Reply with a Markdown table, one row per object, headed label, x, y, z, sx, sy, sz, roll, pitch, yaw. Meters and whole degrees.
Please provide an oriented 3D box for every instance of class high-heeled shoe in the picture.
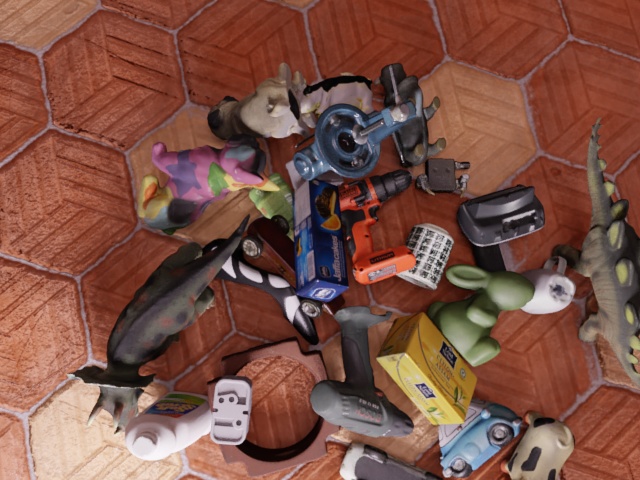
| label | x | y | z | sx | sy | sz | roll | pitch | yaw |
| --- | --- | --- | --- | --- | --- | --- | --- | --- | --- |
| high-heeled shoe | -0.113 | 0.099 | 0.941 | 0.145 | 0.086 | 0.248 | -29 | 84 | 3 |

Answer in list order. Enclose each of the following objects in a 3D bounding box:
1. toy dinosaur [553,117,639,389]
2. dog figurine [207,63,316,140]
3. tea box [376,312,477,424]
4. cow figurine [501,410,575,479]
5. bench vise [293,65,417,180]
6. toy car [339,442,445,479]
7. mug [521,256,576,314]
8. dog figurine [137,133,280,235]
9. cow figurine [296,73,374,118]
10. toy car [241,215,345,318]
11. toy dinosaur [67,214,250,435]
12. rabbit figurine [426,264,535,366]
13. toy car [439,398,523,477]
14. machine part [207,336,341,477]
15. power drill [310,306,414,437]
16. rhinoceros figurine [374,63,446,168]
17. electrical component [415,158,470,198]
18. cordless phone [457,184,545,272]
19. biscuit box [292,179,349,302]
| label | x | y | z | sx | sy | sz | roll | pitch | yaw |
| --- | --- | --- | --- | --- | --- | --- | --- | --- | --- |
| toy dinosaur | 0.500 | 0.036 | 0.912 | 0.105 | 0.198 | 0.471 | -15 | 85 | -7 |
| dog figurine | -0.120 | -0.209 | 0.911 | 0.191 | 0.172 | 0.121 | -13 | 93 | 15 |
| tea box | 0.181 | 0.215 | 0.895 | 0.169 | 0.068 | 0.098 | 48 | 47 | -16 |
| cow figurine | 0.360 | 0.388 | 0.895 | 0.085 | 0.127 | 0.195 | 32 | 80 | 5 |
| bench vise | 0.077 | -0.171 | 0.856 | 0.224 | 0.241 | 0.128 | -20 | 91 | -30 |
| toy car | 0.133 | 0.413 | 0.918 | 0.202 | 0.056 | 0.073 | 25 | 76 | 0 |
| mug | 0.407 | 0.080 | 0.947 | 0.081 | 0.107 | 0.109 | 32 | 84 | 0 |
| dog figurine | -0.183 | -0.090 | 0.908 | 0.219 | 0.108 | 0.191 | 12 | 86 | 21 |
| cow figurine | 0.014 | -0.265 | 0.994 | 0.167 | 0.068 | 0.098 | 1 | 83 | -2 |
| toy car | -0.043 | 0.045 | 0.883 | 0.202 | 0.053 | 0.089 | 46 | 42 | 0 |
| toy dinosaur | -0.258 | 0.124 | 0.847 | 0.131 | 0.192 | 0.404 | 34 | 105 | -7 |
| rabbit figurine | 0.284 | 0.113 | 0.936 | 0.170 | 0.121 | 0.159 | -41 | 66 | 5 |
| toy car | 0.260 | 0.327 | 0.920 | 0.161 | 0.109 | 0.103 | -40 | 63 | 5 |
| machine part | -0.078 | 0.277 | 0.911 | 0.201 | 0.087 | 0.201 | -15 | 82 | -5 |
| power drill | 0.080 | 0.221 | 0.906 | 0.232 | 0.086 | 0.207 | 20 | 69 | -41 |
| rhinoceros figurine | 0.161 | -0.229 | 0.981 | 0.073 | 0.112 | 0.190 | -19 | 97 | -24 |
| electrical component | 0.229 | -0.115 | 0.996 | 0.102 | 0.045 | 0.078 | 6 | 84 | -2 |
| cordless phone | 0.343 | 0.001 | 0.980 | 0.147 | 0.089 | 0.184 | -17 | 95 | -6 |
| biscuit box | -0.002 | -0.003 | 0.867 | 0.063 | 0.059 | 0.203 | 16 | 52 | -29 |
